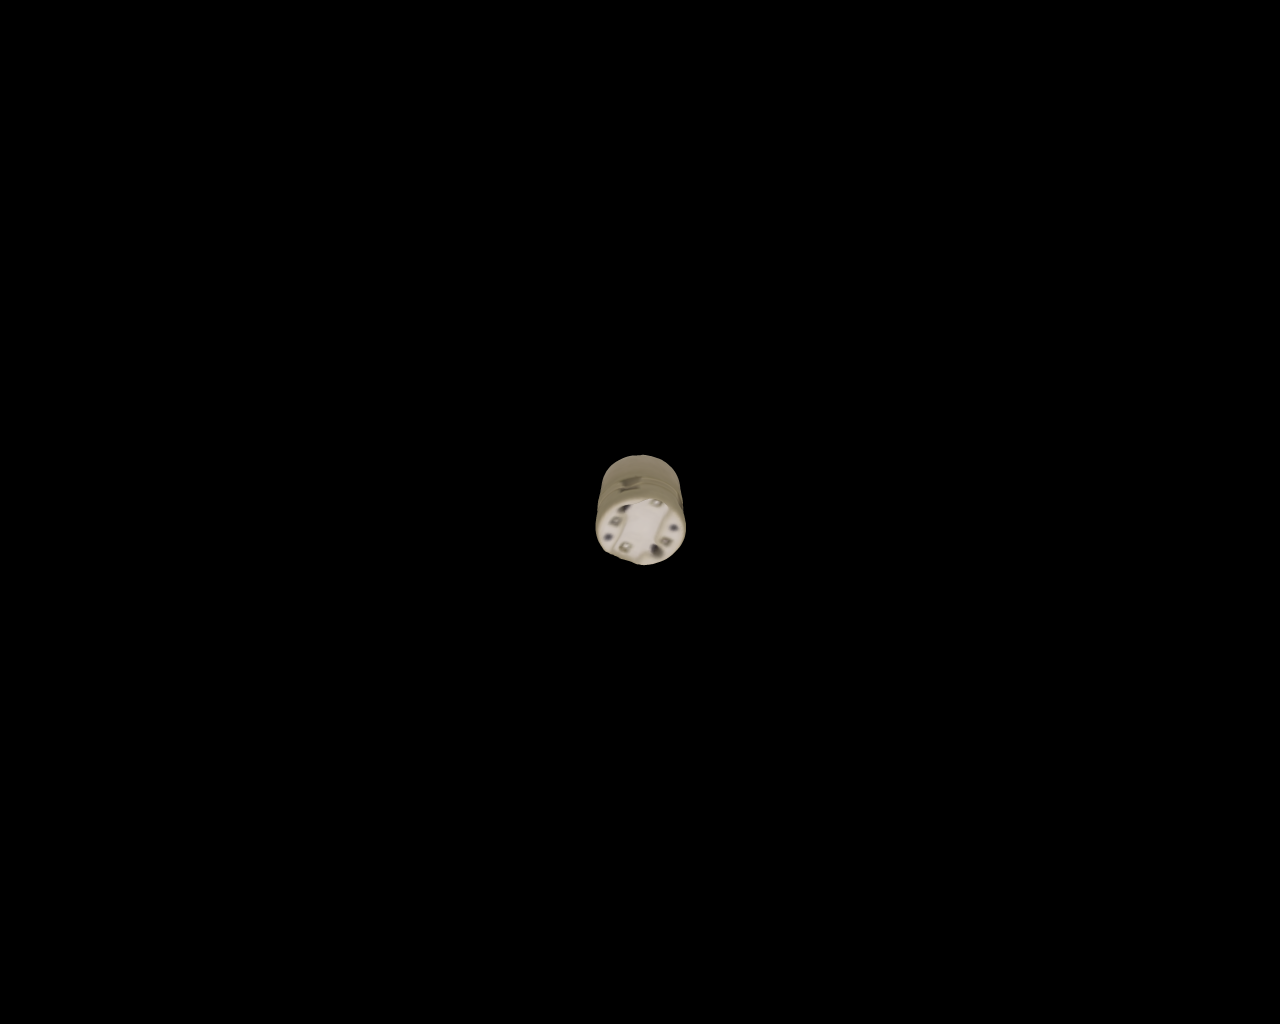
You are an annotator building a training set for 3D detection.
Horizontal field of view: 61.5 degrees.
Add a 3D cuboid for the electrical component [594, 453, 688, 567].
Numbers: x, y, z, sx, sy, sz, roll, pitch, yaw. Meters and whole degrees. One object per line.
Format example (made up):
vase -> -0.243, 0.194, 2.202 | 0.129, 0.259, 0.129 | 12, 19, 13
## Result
electrical component -> 0.001, -0.003, 0.650 | 0.055, 0.055, 0.047 | 0, 40, 0
